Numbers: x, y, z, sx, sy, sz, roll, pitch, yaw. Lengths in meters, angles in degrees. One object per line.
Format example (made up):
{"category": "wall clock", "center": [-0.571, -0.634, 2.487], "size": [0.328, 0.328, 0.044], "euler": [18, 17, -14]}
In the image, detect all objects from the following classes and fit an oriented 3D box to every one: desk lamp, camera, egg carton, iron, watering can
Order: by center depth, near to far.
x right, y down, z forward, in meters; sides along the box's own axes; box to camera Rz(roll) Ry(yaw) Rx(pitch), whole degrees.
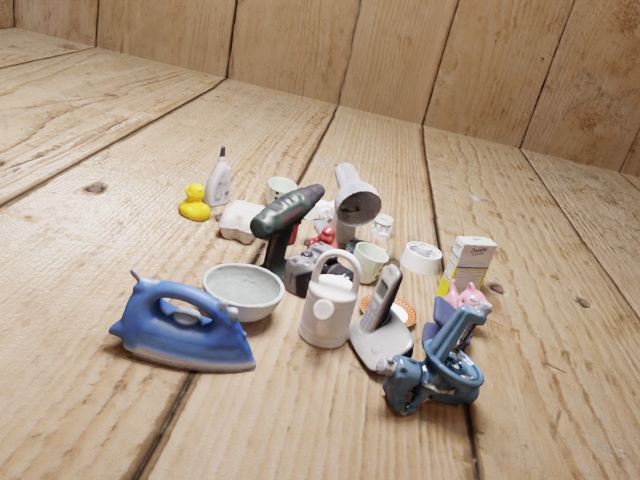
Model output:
{"category": "iron", "center": [-0.226, 0.138, 1.005], "size": [0.258, 0.141, 0.118], "euler": [14, 25, 1]}
{"category": "watering can", "center": [0.025, 0.112, 1.120], "size": [0.101, 0.194, 0.172], "euler": [7, 26, -12]}
{"category": "camera", "center": [0.011, 0.074, 1.300], "size": [0.136, 0.101, 0.144], "euler": [30, 30, 32]}
{"category": "egg carton", "center": [-0.197, -0.050, 1.491], "size": [0.107, 0.069, 0.150], "euler": [15, 25, 4]}
{"category": "desk lamp", "center": [0.068, -0.085, 1.522], "size": [0.118, 0.213, 0.202], "euler": [3, 27, -20]}

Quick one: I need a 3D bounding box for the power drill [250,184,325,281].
{"category": "power drill", "center": [-0.078, -0.017, 1.317], "size": [0.075, 0.208, 0.230], "euler": [26, 28, 25]}

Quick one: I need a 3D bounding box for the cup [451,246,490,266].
{"category": "cup", "center": [0.370, 0.075, 1.478], "size": [0.092, 0.095, 0.117], "euler": [-5, 31, -33]}

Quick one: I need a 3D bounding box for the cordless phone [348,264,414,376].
{"category": "cordless phone", "center": [0.130, 0.151, 1.099], "size": [0.094, 0.185, 0.147], "euler": [0, 28, -25]}

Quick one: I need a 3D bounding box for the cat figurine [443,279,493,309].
{"category": "cat figurine", "center": [0.327, 0.140, 1.297], "size": [0.067, 0.118, 0.127], "euler": [0, 28, -25]}

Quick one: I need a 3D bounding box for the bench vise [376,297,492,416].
{"category": "bench vise", "center": [0.210, 0.205, 0.986], "size": [0.208, 0.220, 0.121], "euler": [-6, 31, -35]}

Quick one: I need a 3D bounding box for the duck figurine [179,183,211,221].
{"category": "duck figurine", "center": [-0.329, -0.106, 1.524], "size": [0.078, 0.086, 0.104], "euler": [-12, 35, -42]}

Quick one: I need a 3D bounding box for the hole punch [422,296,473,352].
{"category": "hole punch", "center": [0.277, 0.182, 1.217], "size": [0.101, 0.091, 0.109], "euler": [16, 25, 6]}

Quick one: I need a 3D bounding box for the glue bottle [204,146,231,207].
{"category": "glue bottle", "center": [-0.278, -0.179, 1.596], "size": [0.037, 0.173, 0.078], "euler": [30, 30, 32]}

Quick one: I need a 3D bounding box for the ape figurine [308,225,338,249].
{"category": "ape figurine", "center": [0.013, 0.005, 1.453], "size": [0.077, 0.092, 0.076], "euler": [28, 29, 28]}

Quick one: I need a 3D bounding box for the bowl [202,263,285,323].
{"category": "bowl", "center": [-0.158, 0.117, 1.159], "size": [0.167, 0.075, 0.167], "euler": [11, 25, -5]}
